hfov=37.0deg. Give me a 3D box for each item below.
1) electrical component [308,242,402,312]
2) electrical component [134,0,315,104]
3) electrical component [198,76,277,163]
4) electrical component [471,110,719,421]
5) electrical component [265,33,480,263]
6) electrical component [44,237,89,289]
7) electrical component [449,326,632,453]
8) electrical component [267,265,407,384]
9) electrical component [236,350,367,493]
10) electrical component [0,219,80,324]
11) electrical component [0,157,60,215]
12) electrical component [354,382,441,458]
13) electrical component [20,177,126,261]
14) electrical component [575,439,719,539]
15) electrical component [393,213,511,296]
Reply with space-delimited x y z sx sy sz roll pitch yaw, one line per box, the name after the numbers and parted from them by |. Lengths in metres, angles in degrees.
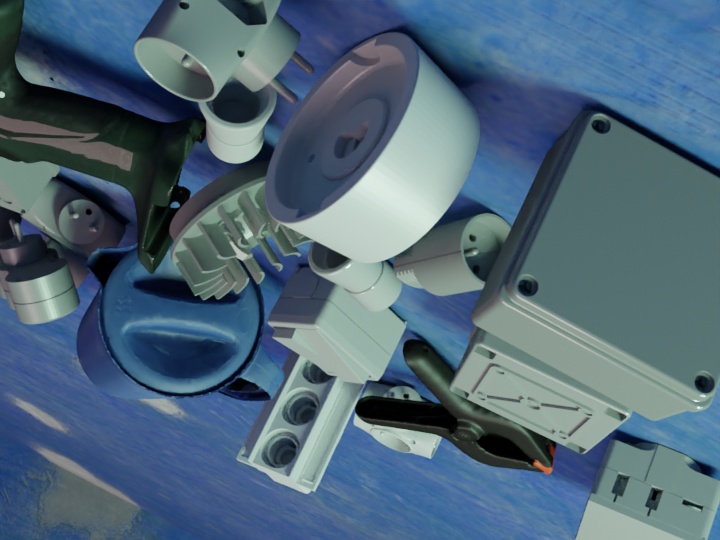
0.000 0.000 0.738 0.044 0.044 0.065 7 155 40 | electrical component
-0.055 -0.112 0.512 0.079 0.077 0.043 38 155 -25 | electrical component
-0.073 -0.089 0.628 0.044 0.044 0.065 27 162 1 | electrical component
0.125 -0.001 0.508 0.109 0.108 0.056 28 160 -3 | electrical component
0.011 -0.055 0.529 0.060 0.108 0.108 34 157 -30 | electrical component
-0.285 -0.007 1.020 0.047 0.055 0.055 41 154 -20 | electrical component
0.125 0.066 0.718 0.109 0.056 0.108 25 157 5 | electrical component
-0.015 0.047 0.826 0.062 0.061 0.096 1 145 47 | electrical component
-0.045 0.132 0.962 0.079 0.121 0.063 17 158 24 | electrical component
-0.285 -0.008 0.921 0.138 0.052 0.073 24 131 59 | electrical component
-0.284 -0.102 0.810 0.078 0.057 0.113 19 156 19 | electrical component
0.037 0.129 0.964 0.077 0.044 0.079 22 156 12 | electrical component
-0.235 -0.040 0.895 0.077 0.044 0.079 37 168 -22 | electrical component
0.231 0.196 0.871 0.089 0.061 0.150 21 156 16 | electrical component
0.055 -0.007 0.658 0.043 0.043 0.081 37 155 -22 | electrical component
